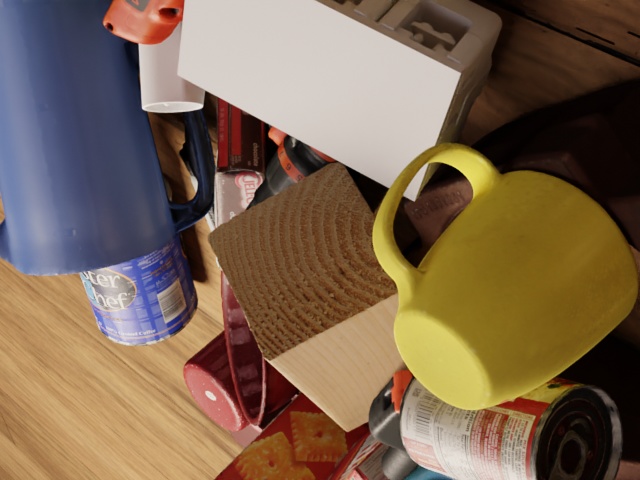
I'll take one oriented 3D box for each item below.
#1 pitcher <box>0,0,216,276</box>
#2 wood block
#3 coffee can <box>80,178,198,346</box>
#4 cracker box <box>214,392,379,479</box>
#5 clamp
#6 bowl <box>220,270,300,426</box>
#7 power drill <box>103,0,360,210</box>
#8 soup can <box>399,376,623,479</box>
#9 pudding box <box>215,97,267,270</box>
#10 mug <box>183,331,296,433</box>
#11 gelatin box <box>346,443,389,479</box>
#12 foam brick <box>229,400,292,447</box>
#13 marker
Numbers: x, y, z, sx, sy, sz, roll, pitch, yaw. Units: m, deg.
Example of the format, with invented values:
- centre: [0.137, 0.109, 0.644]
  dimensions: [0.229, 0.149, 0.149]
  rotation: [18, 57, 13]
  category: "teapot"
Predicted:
- centre: [-0.185, -0.104, 0.825]
  dimensions: [0.145, 0.148, 0.243]
  rotation: [6, 111, 41]
  category: "pitcher"
- centre: [0.015, 0.045, 0.679]
  dimensions: [0.090, 0.091, 0.206]
  rotation: [62, -177, 24]
  category: "wood block"
- centre: [-0.176, 0.015, 0.995]
  dimensions: [0.103, 0.102, 0.140]
  rotation: [30, 145, 33]
  category: "coffee can"
- centre: [-0.028, 0.200, 0.884]
  dimensions: [0.072, 0.213, 0.164]
  rotation: [42, 150, 12]
  category: "cracker box"
- centre: [0.091, 0.129, 0.730]
  dimensions: [0.171, 0.120, 0.039]
  rotation: [65, -166, -62]
  category: "clamp"
- centre: [-0.039, 0.068, 0.873]
  dimensions: [0.162, 0.055, 0.162]
  rotation: [173, 90, -75]
  category: "bowl"
- centre: [-0.043, -0.102, 0.660]
  dimensions: [0.187, 0.057, 0.185]
  rotation: [42, 122, 5]
  category: "power drill"
- centre: [0.099, 0.102, 0.572]
  dimensions: [0.102, 0.068, 0.068]
  rotation: [6, 129, 52]
  category: "soup can"
- centre: [-0.057, -0.044, 0.782]
  dimensions: [0.039, 0.090, 0.113]
  rotation: [1, 140, -4]
  category: "pudding box"
- centre: [-0.065, 0.132, 0.994]
  dimensions: [0.117, 0.081, 0.093]
  rotation: [50, 151, 3]
  category: "mug"
- centre: [0.057, 0.179, 0.868]
  dimensions: [0.030, 0.089, 0.073]
  rotation: [44, 150, 12]
  category: "gelatin box"
- centre: [-0.053, 0.178, 1.059]
  dimensions: [0.078, 0.052, 0.051]
  rotation: [13, 133, 47]
  category: "foam brick"
- centre: [-0.093, -0.031, 0.913]
  dimensions: [0.020, 0.020, 0.121]
  rotation: [18, 137, 44]
  category: "marker"
